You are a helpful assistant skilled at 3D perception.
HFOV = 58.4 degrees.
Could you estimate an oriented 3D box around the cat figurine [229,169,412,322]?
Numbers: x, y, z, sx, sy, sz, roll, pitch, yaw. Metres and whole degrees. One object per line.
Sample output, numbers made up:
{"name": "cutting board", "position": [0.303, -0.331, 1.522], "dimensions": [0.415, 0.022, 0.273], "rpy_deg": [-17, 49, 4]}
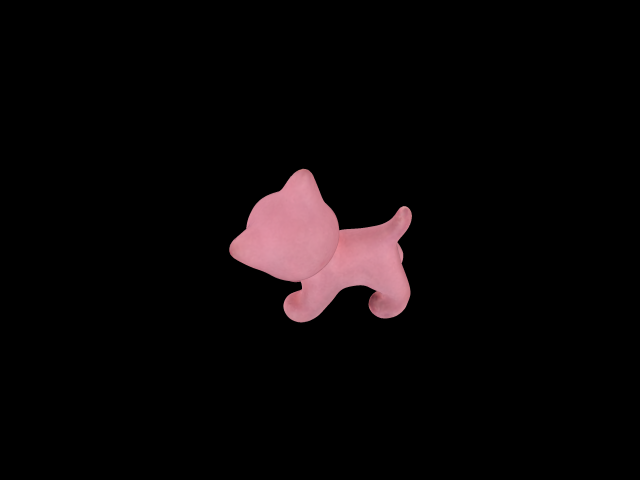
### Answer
{"name": "cat figurine", "position": [0.004, 0.001, 0.400], "dimensions": [0.128, 0.118, 0.067], "rpy_deg": [-5, 50, -4]}
